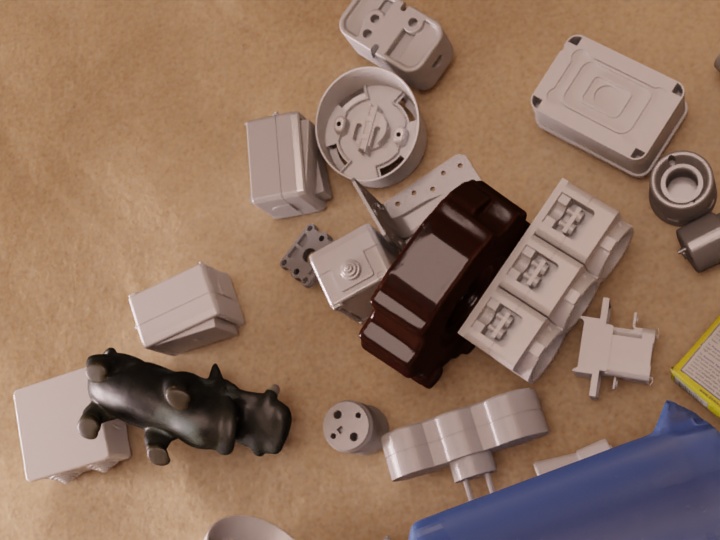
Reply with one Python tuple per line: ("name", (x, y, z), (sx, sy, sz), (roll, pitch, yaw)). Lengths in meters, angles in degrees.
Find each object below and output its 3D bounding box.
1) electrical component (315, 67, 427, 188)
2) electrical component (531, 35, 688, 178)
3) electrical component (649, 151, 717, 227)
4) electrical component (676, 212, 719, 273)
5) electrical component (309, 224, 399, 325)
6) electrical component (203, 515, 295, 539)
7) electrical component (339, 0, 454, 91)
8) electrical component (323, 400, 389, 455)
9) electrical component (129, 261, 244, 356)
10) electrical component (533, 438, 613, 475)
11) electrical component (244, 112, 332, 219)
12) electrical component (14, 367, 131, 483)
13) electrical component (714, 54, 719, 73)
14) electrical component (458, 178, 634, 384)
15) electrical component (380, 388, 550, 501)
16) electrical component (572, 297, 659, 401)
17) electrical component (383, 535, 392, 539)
("electrical component", (0.011, -0.126, 0.972), (0.099, 0.064, 0.099), (-4, 77, 17))
("electrical component", (0.212, -0.138, 0.914), (0.113, 0.057, 0.078), (32, 89, 21))
("electrical component", (0.266, -0.068, 0.887), (0.055, 0.047, 0.055), (-4, 77, 17))
("electrical component", (0.295, -0.029, 0.873), (0.078, 0.040, 0.040), (-27, 71, 10))
("electrical component", (0.000, 0.000, 0.931), (0.062, 0.096, 0.061), (-29, 71, 10))
("electrical component", (-0.094, 0.257, 0.907), (0.099, 0.099, 0.064), (39, 98, 21))
("electrical component", (0.035, -0.210, 0.985), (0.095, 0.059, 0.053), (36, 90, 21))
("electrical component", (-0.004, 0.136, 0.924), (0.045, 0.055, 0.045), (-4, 77, 17))
("electrical component", (-0.164, 0.043, 0.992), (0.096, 0.062, 0.061), (-25, 72, 11))
("electrical component", (0.179, 0.163, 0.868), (0.065, 0.044, 0.044), (-25, 72, 6))
("electrical component", (-0.065, -0.103, 0.993), (0.061, 0.062, 0.096), (-9, 76, 16))
("electrical component", (-0.269, 0.146, 1.010), (0.100, 0.048, 0.099), (-18, 73, 13))
("electrical component", (0.348, -0.166, 0.884), (0.079, 0.043, 0.077), (-37, 70, 7))
("electrical component", (0.156, 0.013, 0.882), (0.062, 0.089, 0.150), (34, 90, 21))
("electrical component", (0.091, 0.154, 0.892), (0.138, 0.052, 0.073), (-20, 73, 13))
("electrical component", (0.210, 0.067, 0.878), (0.064, 0.042, 0.081), (8, 81, 17))
("electrical component", (0.014, 0.268, 0.886), (0.061, 0.062, 0.096), (-5, 77, 17))
